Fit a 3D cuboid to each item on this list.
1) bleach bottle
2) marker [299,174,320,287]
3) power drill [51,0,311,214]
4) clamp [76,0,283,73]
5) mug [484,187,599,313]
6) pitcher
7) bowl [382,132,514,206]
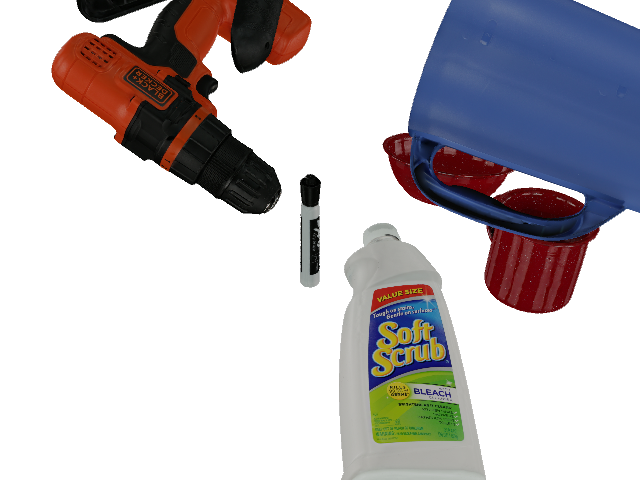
[{"bbox_3d":[0.053,0.085,0.804,0.102,0.251,0.068,2,-44,-10],"label":"bleach bottle"},{"bbox_3d":[-0.010,-0.009,0.994,0.020,0.121,0.020,1,36,-1],"label":"marker"},{"bbox_3d":[-0.079,-0.122,0.795,0.184,0.187,0.057,36,-43,-4],"label":"power drill"},{"bbox_3d":[-0.030,-0.147,0.559,0.120,0.039,0.171,35,64,29],"label":"clamp"},{"bbox_3d":[0.187,0.005,0.964,0.093,0.081,0.117,-15,40,-29],"label":"mug"},{"bbox_3d":[0.187,-0.083,0.744,0.243,0.149,0.144,24,48,10],"label":"pitcher"},{"bbox_3d":[0.151,-0.081,1.284,0.162,0.055,0.162,6,23,-3],"label":"bowl"}]
